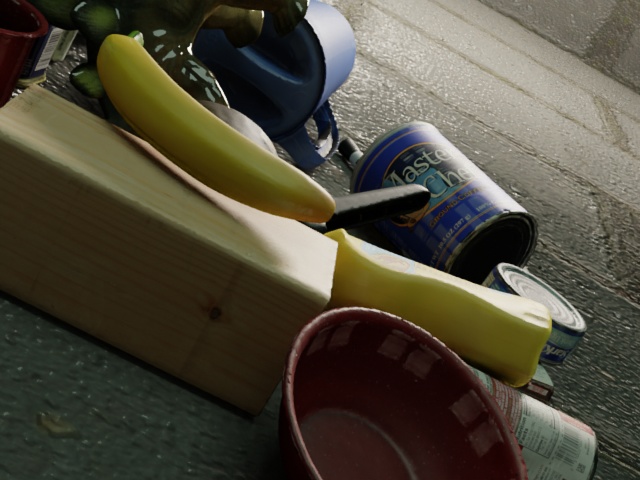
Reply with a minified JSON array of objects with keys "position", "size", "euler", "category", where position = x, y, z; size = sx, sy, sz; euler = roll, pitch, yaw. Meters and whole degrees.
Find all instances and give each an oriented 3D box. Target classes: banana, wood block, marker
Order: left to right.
[{"position":[-0.103,0.005,0.622],"size":[0.206,0.091,0.090],"euler":[28,21,-7],"category":"wood block"},{"position":[-0.075,-0.071,0.634],"size":[0.069,0.037,0.198],"euler":[-23,58,-42],"category":"banana"},{"position":[0.050,-0.065,1.060],"size":[0.020,0.020,0.121],"euler":[12,28,-38],"category":"marker"}]

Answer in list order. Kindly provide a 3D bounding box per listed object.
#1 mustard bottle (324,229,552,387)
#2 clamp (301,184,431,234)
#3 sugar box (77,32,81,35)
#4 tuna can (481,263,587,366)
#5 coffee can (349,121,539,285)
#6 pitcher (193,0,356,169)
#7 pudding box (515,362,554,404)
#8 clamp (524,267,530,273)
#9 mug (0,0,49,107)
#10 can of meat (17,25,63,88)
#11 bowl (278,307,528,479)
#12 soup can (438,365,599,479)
[{"position":[0.052,0.037,0.707],"size":[0.191,0.058,0.096],"euler":[21,4,3],"category":"mustard bottle"},{"position":[-0.005,0.001,0.797],"size":[0.209,0.036,0.164],"euler":[11,43,-15],"category":"clamp"},{"position":[-0.173,-0.251,0.970],"size":[0.093,0.177,0.048],"euler":[7,55,-42],"category":"sugar box"},{"position":[0.161,0.056,0.818],"size":[0.086,0.034,0.086],"euler":[30,19,-12],"category":"tuna can"},{"position":[0.106,-0.024,0.931],"size":[0.102,0.103,0.140],"euler":[7,32,-45],"category":"coffee can"},{"position":[-0.031,-0.171,1.066],"size":[0.145,0.149,0.242],"euler":[17,18,8],"category":"pitcher"},{"position":[0.118,0.081,0.808],"size":[0.090,0.039,0.113],"euler":[23,21,-21],"category":"pudding box"},{"position":[0.143,0.002,1.009],"size":[0.120,0.039,0.171],"euler":[19,25,-26],"category":"clamp"},{"position":[-0.249,-0.137,0.752],"size":[0.093,0.082,0.117],"euler":[21,24,-22],"category":"mug"},{"position":[-0.252,-0.184,0.847],"size":[0.102,0.084,0.057],"euler":[32,22,3],"category":"can of meat"},{"position":[0.034,0.116,0.572],"size":[0.162,0.055,0.162],"euler":[25,40,-23],"category":"bowl"},{"position":[0.113,0.126,0.667],"size":[0.102,0.069,0.068],"euler":[27,22,-9],"category":"soup can"}]
